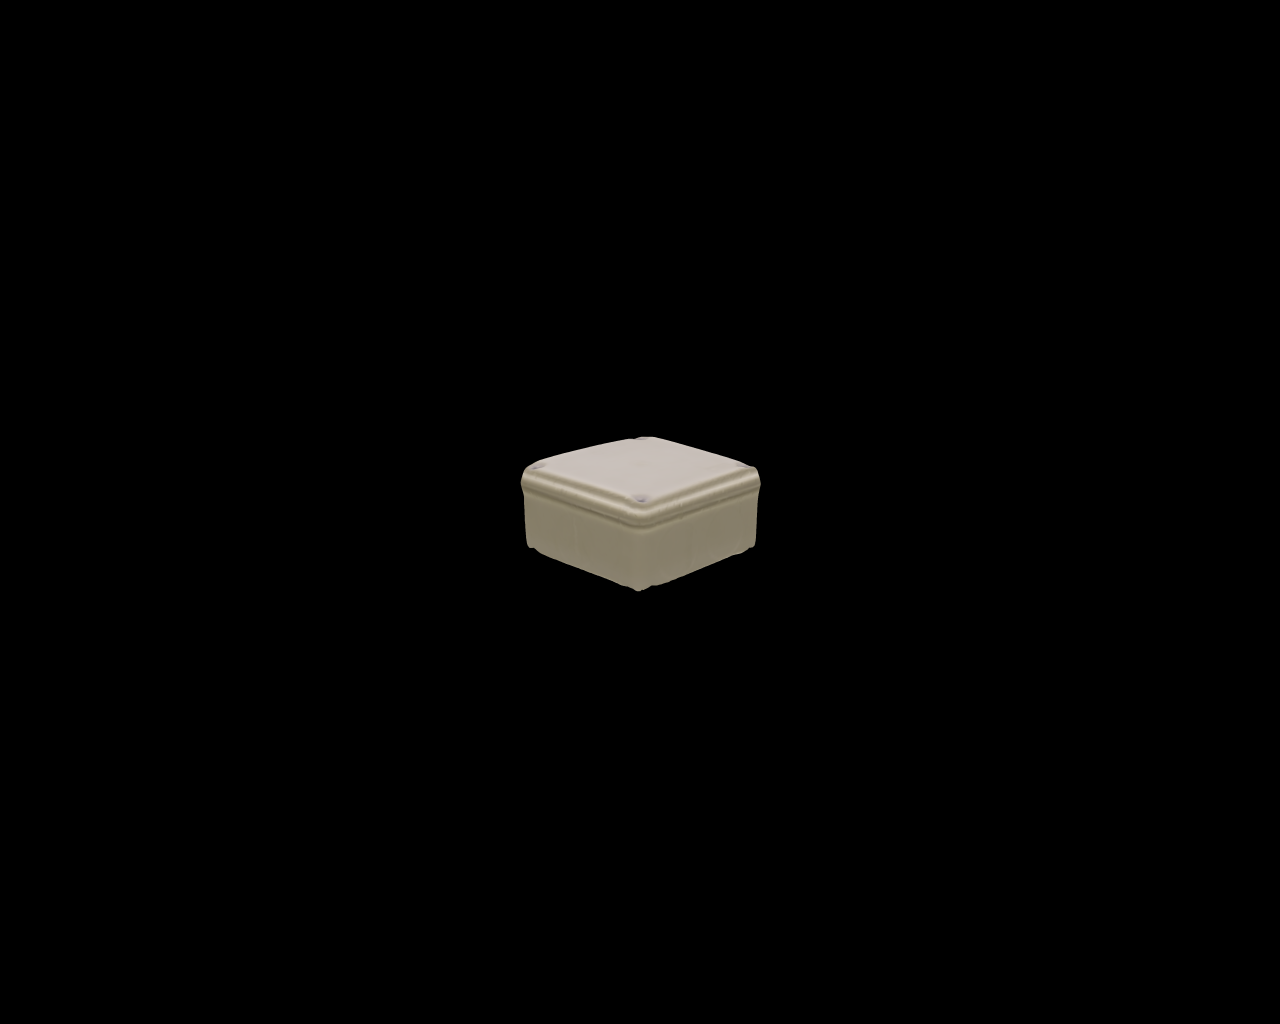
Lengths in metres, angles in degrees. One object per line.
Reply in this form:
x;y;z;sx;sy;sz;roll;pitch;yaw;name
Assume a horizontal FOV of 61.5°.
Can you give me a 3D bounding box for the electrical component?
0.001;-0.003;0.650;0.109;0.056;0.109;-18;26;-41;electrical component
